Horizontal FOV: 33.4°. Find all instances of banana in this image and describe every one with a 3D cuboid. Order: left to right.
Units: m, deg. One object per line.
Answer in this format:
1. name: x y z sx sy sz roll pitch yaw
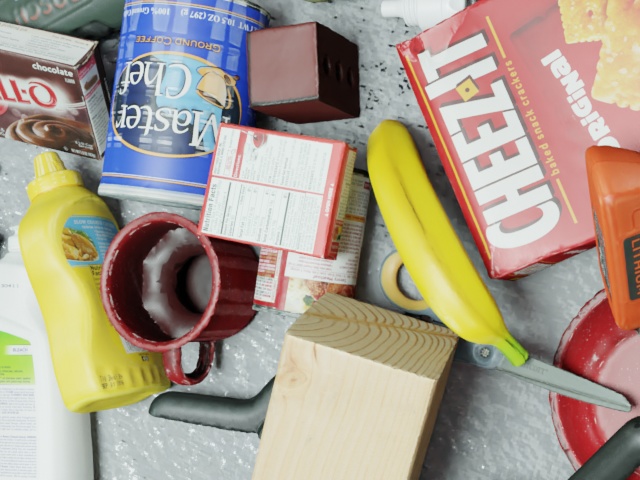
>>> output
1. banana: 0.063 -0.009 0.656 0.037 0.069 0.198 -30 58 12

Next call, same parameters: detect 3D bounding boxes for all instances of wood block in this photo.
1. wood block: 0.011 0.150 0.654 0.091 0.090 0.206 17 107 12

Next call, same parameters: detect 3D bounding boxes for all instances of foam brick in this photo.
1. foam brick: -0.010 -0.110 0.718 0.051 0.078 0.053 -4 87 22

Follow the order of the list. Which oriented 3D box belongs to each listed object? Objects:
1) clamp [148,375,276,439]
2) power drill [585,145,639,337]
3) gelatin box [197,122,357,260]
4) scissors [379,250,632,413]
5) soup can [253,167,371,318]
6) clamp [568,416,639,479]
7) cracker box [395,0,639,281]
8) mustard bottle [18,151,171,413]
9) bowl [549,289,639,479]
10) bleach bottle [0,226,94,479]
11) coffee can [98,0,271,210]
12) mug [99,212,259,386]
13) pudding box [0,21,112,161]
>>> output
1. clamp: -0.035 0.127 0.730 0.172 0.039 0.120 -36 92 15
2. power drill: 0.237 -0.026 0.550 0.188 0.057 0.184 -9 125 11
3. gelatin box: -0.027 -0.031 0.671 0.089 0.030 0.073 11 90 19
4. scissors: 0.101 0.051 0.665 0.202 0.016 0.096 -1 77 39
5. soup can: -0.005 0.001 0.713 0.069 0.068 0.102 8 89 24
6. clamp: 0.135 0.180 0.632 0.210 0.036 0.164 -9 107 33
7. cracker box: 0.174 -0.089 0.639 0.214 0.072 0.164 -25 79 20
8. mustard bottle: -0.170 0.025 0.768 0.058 0.096 0.191 -24 77 22
9. bowl: 0.209 0.094 0.621 0.162 0.055 0.162 -2 85 23
10. bleach bottle: -0.214 0.114 0.801 0.103 0.068 0.251 -3 83 21
11. coffee can: -0.093 -0.094 0.739 0.103 0.102 0.140 7 89 24
12. mug: -0.090 0.042 0.740 0.093 0.081 0.117 -7 83 23
13. pudding box: -0.212 -0.113 0.795 0.113 0.090 0.039 12 50 15
